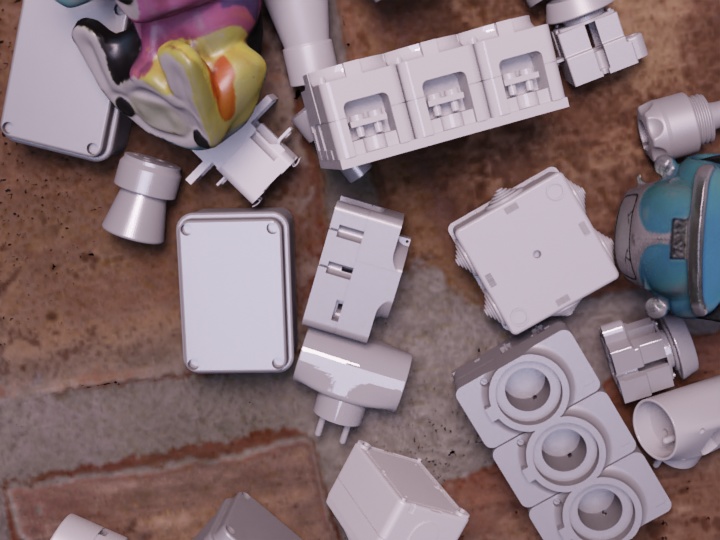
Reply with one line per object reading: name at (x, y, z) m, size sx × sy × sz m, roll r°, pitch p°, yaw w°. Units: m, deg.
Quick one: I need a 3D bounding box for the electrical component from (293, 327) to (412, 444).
electrical component at (-0.011, 0.086, 0.773) m, size 0.077 × 0.043 × 0.079 m, roll 17°, pitch 100°, yaw 0°

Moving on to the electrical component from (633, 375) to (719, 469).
electrical component at (0.230, 0.113, 0.759) m, size 0.077 × 0.043 × 0.079 m, roll -13°, pitch 140°, yaw -26°

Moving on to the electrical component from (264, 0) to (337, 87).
electrical component at (-0.037, -0.157, 0.735) m, size 0.044 × 0.044 × 0.065 m, roll -11°, pitch 104°, yaw 5°

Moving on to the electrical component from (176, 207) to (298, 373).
electrical component at (-0.085, 0.014, 0.758) m, size 0.078 × 0.057 × 0.113 m, roll -1°, pitch 100°, yaw 3°

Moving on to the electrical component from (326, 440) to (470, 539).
electrical component at (0.021, 0.169, 0.764) m, size 0.062 × 0.096 × 0.061 m, roll 21°, pitch 101°, yaw -30°

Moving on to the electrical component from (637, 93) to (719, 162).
electrical component at (0.223, -0.100, 0.730) m, size 0.062 × 0.043 × 0.043 m, roll -15°, pitch 98°, yaw 4°

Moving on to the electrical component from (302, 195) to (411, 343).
electrical component at (0.000, 0.000, 0.754) m, size 0.056 × 0.050 × 0.089 m, roll 17°, pitch 100°, yaw 0°

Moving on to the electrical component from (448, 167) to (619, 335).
electrical component at (0.120, -0.013, 0.746) m, size 0.100 × 0.048 × 0.099 m, roll -30°, pitch 94°, yaw 5°

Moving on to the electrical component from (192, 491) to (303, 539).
electrical component at (-0.071, 0.225, 0.783) m, size 0.113 × 0.078 × 0.057 m, roll 41°, pitch 102°, yaw -4°

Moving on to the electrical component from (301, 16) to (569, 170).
electrical component at (0.044, -0.115, 0.697) m, size 0.150 × 0.089 × 0.061 m, roll -16°, pitch 99°, yaw -9°

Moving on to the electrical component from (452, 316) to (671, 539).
electrical component at (0.142, 0.120, 0.762) m, size 0.089 × 0.061 × 0.150 m, roll -31°, pitch 97°, yaw 7°

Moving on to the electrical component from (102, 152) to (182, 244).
electrical component at (-0.153, -0.051, 0.756) m, size 0.045 × 0.045 × 0.055 m, roll 17°, pitch 99°, yaw 0°

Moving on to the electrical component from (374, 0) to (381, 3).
electrical component at (0.032, -0.221, 0.694) m, size 0.099 × 0.099 × 0.064 m, roll -35°, pitch 102°, yaw 8°

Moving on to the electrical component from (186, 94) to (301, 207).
electrical component at (-0.079, -0.082, 0.749) m, size 0.081 × 0.042 × 0.064 m, roll -44°, pitch 96°, yaw 9°

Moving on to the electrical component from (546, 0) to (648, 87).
electrical component at (0.154, -0.159, 0.723) m, size 0.066 × 0.048 × 0.055 m, roll -21°, pitch 106°, yaw 6°

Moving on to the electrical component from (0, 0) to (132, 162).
electrical component at (-0.194, -0.137, 0.737) m, size 0.078 × 0.057 × 0.113 m, roll 14°, pitch 100°, yaw 1°

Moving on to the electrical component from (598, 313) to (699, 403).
electrical component at (0.203, 0.059, 0.755) m, size 0.055 × 0.048 × 0.066 m, roll -18°, pitch 115°, yaw 6°

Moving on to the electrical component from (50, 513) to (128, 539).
electrical component at (-0.207, 0.214, 0.800) m, size 0.047 × 0.055 × 0.055 m, roll 27°, pitch 100°, yaw 2°
